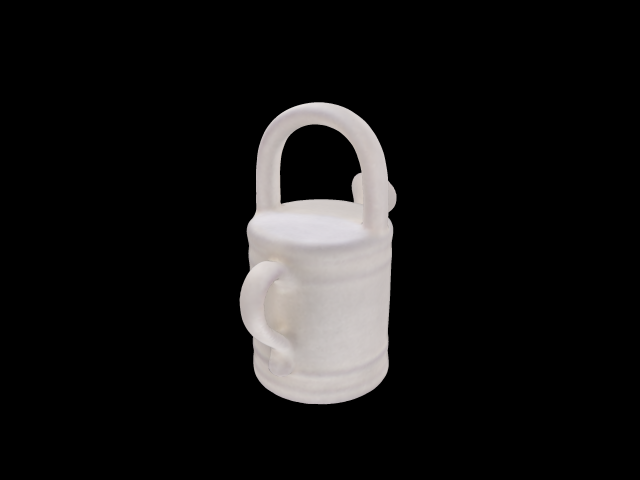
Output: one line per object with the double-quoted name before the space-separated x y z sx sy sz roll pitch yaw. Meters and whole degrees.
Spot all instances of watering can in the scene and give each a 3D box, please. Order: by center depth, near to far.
"watering can" 0.002 0.001 0.401 0.101 0.194 0.173 3 22 7
